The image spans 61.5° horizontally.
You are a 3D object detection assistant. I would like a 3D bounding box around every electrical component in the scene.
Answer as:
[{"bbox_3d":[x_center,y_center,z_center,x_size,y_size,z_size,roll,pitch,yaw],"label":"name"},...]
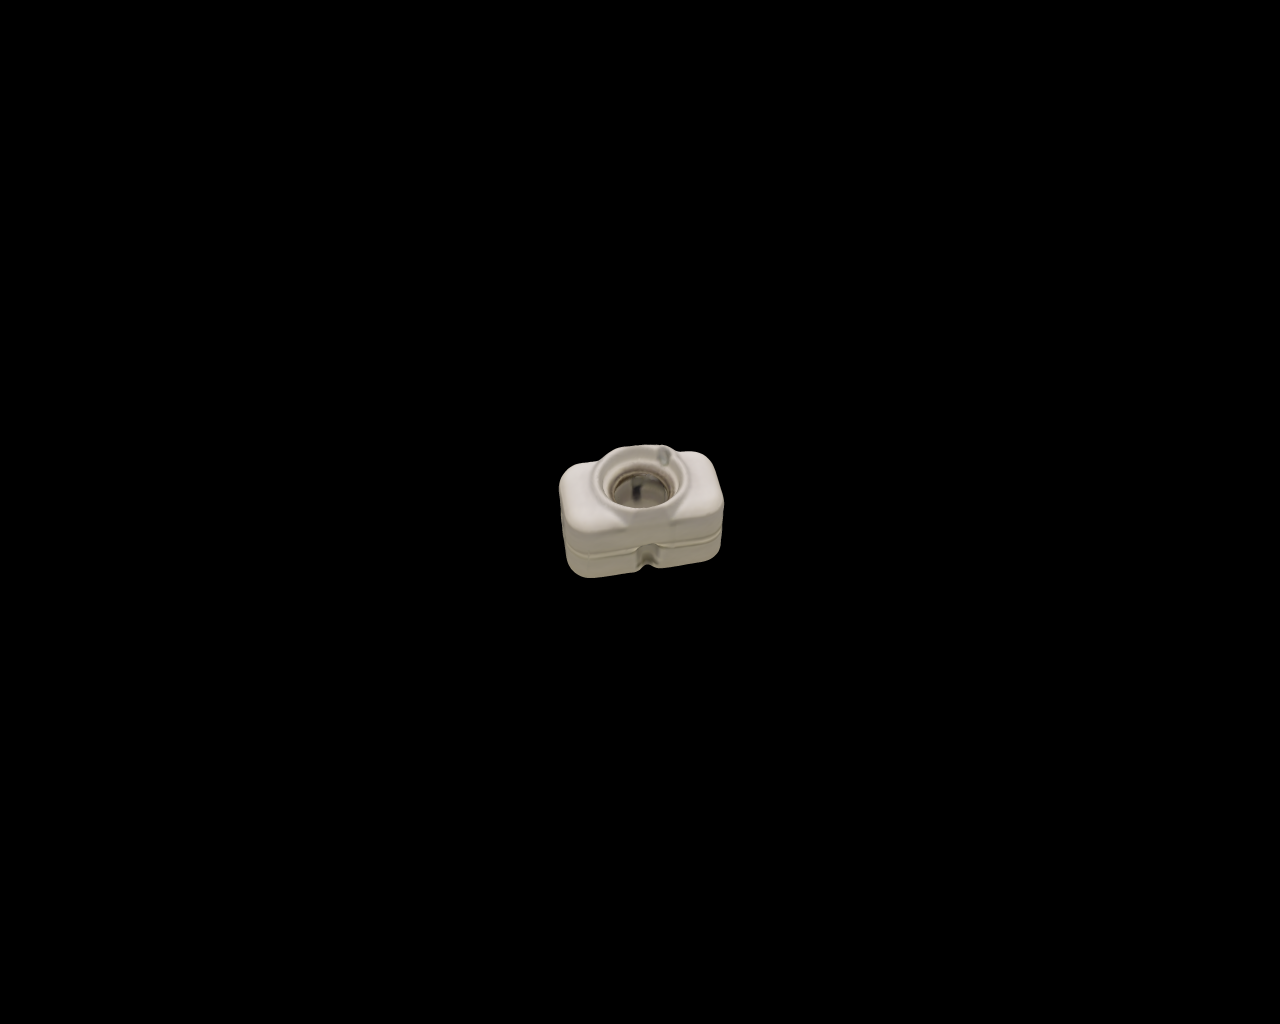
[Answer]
[{"bbox_3d":[0.001,-0.003,0.650,0.095,0.054,0.059,-7,-40,-6],"label":"electrical component"}]
